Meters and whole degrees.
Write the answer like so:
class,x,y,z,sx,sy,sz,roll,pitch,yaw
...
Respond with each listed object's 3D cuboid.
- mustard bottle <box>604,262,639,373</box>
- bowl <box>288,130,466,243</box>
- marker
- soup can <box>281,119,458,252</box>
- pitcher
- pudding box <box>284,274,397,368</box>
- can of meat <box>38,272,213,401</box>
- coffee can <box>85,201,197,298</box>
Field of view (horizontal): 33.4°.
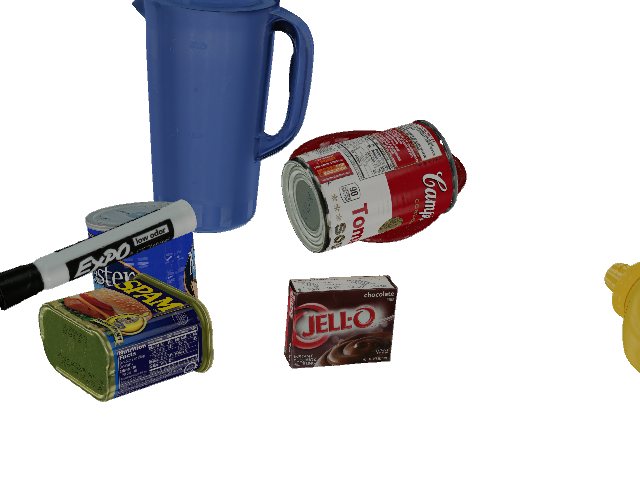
class,x,y,z,sx,sy,sz,roll,pitch,yaw
mustard bottle,0.238,0.062,0.631,0.096,0.058,0.192,-20,32,-20
bowl,0.050,-0.043,0.972,0.162,0.055,0.162,2,29,-1
marker,-0.121,0.007,0.566,0.120,0.020,0.020,-25,13,-31
soup can,0.033,-0.037,0.727,0.102,0.068,0.069,-18,7,-21
pitcher,-0.103,-0.133,1.079,0.144,0.243,0.149,-10,29,-27
pudding box,0.021,0.084,1.124,0.113,0.090,0.039,-4,27,-15
can of meat,-0.140,0.068,0.759,0.083,0.057,0.102,-16,24,-39
coffee can,-0.172,0.041,1.047,0.103,0.140,0.103,-3,14,1
